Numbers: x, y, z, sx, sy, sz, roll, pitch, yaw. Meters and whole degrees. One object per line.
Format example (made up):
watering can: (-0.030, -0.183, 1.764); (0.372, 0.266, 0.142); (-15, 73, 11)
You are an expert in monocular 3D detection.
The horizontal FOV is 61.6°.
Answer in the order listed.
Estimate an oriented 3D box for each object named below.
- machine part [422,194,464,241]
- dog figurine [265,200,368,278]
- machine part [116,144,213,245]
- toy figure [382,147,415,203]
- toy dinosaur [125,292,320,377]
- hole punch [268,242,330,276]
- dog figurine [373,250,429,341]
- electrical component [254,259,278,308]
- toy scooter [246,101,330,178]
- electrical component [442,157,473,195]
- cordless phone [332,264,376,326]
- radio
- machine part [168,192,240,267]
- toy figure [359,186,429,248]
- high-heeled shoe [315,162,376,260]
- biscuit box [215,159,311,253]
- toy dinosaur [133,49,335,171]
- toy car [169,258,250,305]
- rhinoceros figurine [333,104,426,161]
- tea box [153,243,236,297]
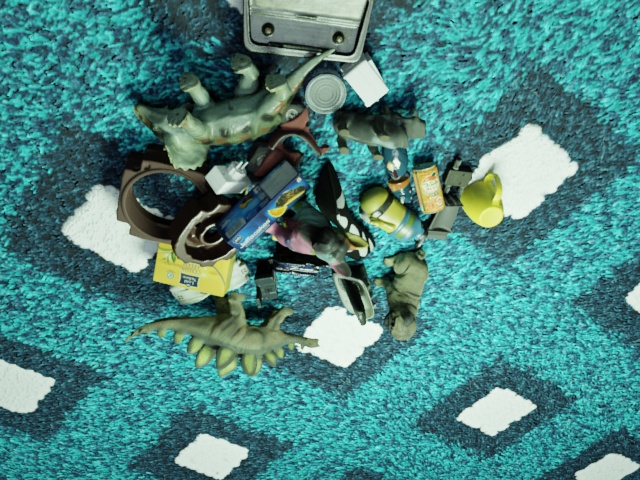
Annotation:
machine part: (0.289, -0.049, 1.278); (0.084, 0.039, 0.138); (12, 135, -8)
dog figurine: (-0.002, -0.003, 1.146); (0.108, 0.219, 0.191); (-57, 160, -4)
machine part: (-0.326, -0.090, 1.161); (0.201, 0.087, 0.200); (14, 123, -14)
toy figure: (0.173, -0.151, 1.184); (0.064, 0.058, 0.154); (-26, 124, -16)
toy dinosaur: (-0.221, 0.231, 1.321); (0.471, 0.198, 0.105); (14, 153, -17)
hole punch: (-0.056, 0.045, 1.273); (0.142, 0.116, 0.092); (8, 132, -11)
dog figurine: (0.219, 0.132, 1.312); (0.121, 0.191, 0.172); (12, 122, -14)
electrical component: (-0.131, 0.109, 1.303); (0.048, 0.119, 0.074); (-10, 123, 2)
toy scooter: (-0.060, -0.190, 1.125); (0.135, 0.075, 0.184); (29, 113, -24)
electrical component: (0.316, -0.145, 1.224); (0.063, 0.021, 0.093); (5, 129, -10)
cordless phone: (0.098, 0.162, 1.325); (0.089, 0.184, 0.146); (-18, 125, 2)
radio: (-0.028, -0.402, 0.974); (0.230, 0.073, 0.131); (4, 125, -9)
machine part: (-0.231, -0.022, 1.136); (0.179, 0.056, 0.179); (-25, 143, -21)
toy figure: (0.171, -0.054, 1.240); (0.180, 0.082, 0.089); (27, 88, -14)
high-heeled shoe: (0.071, -0.065, 1.241); (0.145, 0.086, 0.248); (-16, 115, -33)
biscuit box: (-0.116, -0.068, 1.091); (0.202, 0.059, 0.062); (-43, 147, 1)
toy dinosaur: (-0.158, -0.242, 1.027); (0.405, 0.131, 0.192); (-12, 161, 1)
toy car: (-0.270, 0.100, 1.320); (0.202, 0.056, 0.073); (-19, 125, 8)
rhinoceros figurine: (0.121, -0.225, 1.102); (0.190, 0.112, 0.073); (4, 142, 6)
tea box: (-0.290, 0.061, 1.245); (0.170, 0.068, 0.098); (12, 101, 1)
